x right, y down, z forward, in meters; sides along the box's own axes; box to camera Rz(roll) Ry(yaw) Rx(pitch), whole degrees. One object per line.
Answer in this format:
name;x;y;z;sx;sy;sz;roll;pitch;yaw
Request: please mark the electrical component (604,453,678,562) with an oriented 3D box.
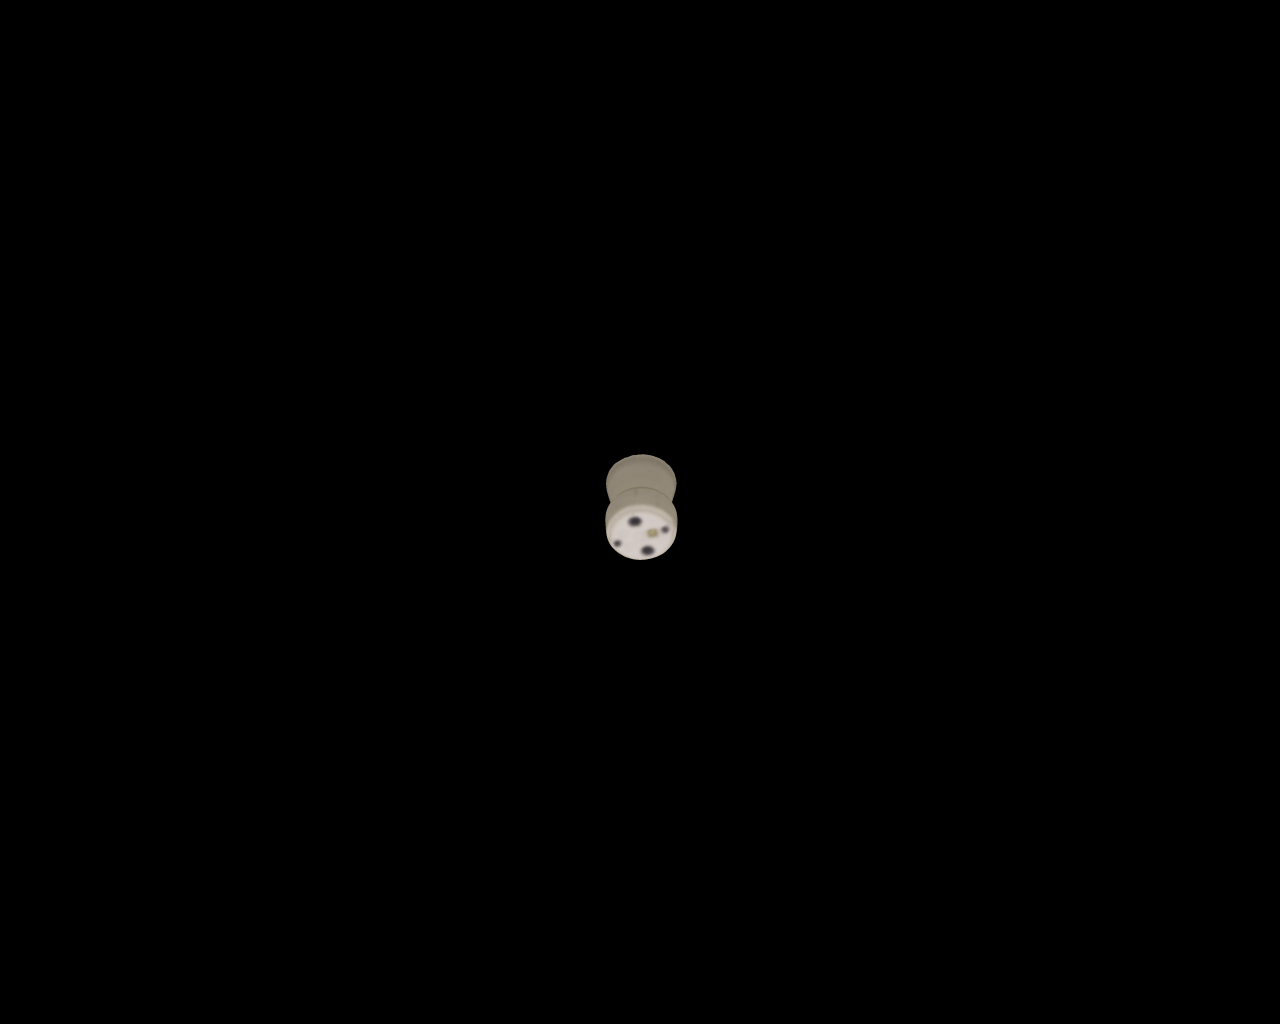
electrical component;0.001;-0.003;0.650;0.045;0.044;0.055;0;37;0
